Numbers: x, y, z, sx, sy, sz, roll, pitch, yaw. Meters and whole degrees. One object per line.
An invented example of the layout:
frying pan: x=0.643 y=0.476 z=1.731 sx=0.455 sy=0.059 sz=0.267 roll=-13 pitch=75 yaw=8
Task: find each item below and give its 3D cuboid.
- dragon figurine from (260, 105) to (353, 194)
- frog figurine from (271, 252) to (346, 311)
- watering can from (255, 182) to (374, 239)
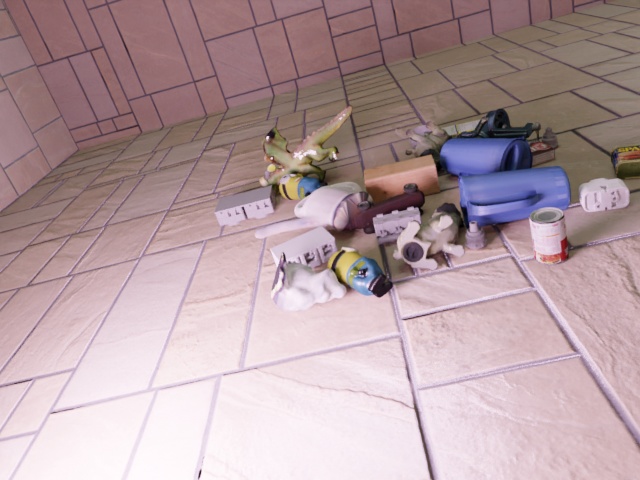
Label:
dragon figurine: x=-0.076 y=-0.308 z=1.733 sx=0.242 sy=0.404 sz=0.124 roll=12 pitch=28 yaw=-34
frog figurine: x=-0.025 y=0.109 z=1.168 sx=0.159 sy=0.121 sz=0.139 roll=17 pitch=16 yaw=-11
watering can: x=0.004 y=-0.073 z=1.447 sx=0.352 sy=0.102 sz=0.225 roll=-35 pitch=33 yaw=-31
